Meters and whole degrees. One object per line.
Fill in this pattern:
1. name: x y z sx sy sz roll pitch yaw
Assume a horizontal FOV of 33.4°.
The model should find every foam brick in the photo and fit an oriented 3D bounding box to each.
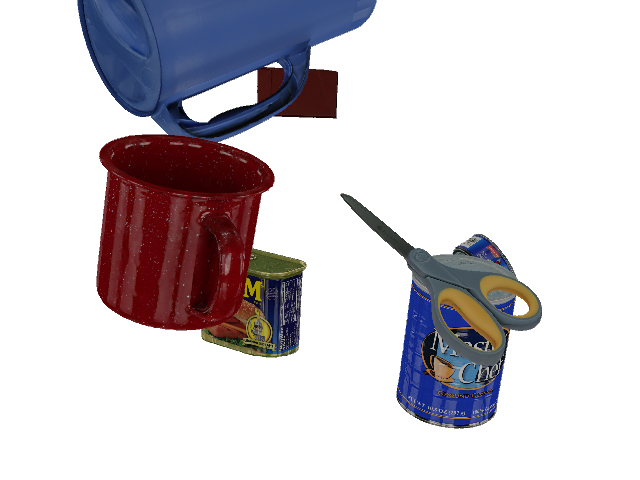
1. foam brick: -0.025 -0.160 1.155 0.078 0.051 0.053 -1 11 -18

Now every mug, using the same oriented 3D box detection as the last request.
1. mug: -0.071 0.001 0.568 0.093 0.081 0.117 -4 26 -33

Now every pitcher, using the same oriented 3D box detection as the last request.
1. pitcher: -0.068 -0.192 0.906 0.242 0.149 0.145 -24 44 -30

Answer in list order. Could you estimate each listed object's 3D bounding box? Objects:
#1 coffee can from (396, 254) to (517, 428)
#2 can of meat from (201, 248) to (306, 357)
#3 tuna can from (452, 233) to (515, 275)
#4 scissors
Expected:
1. coffee can: 0.133 0.097 1.049 0.103 0.140 0.103 4 23 -2
2. can of meat: -0.065 0.056 0.994 0.102 0.084 0.057 13 18 35
3. tuna can: 0.195 0.037 1.274 0.033 0.086 0.086 -32 8 -14
4. scissors: 0.100 0.018 0.850 0.096 0.016 0.202 -13 48 -21
